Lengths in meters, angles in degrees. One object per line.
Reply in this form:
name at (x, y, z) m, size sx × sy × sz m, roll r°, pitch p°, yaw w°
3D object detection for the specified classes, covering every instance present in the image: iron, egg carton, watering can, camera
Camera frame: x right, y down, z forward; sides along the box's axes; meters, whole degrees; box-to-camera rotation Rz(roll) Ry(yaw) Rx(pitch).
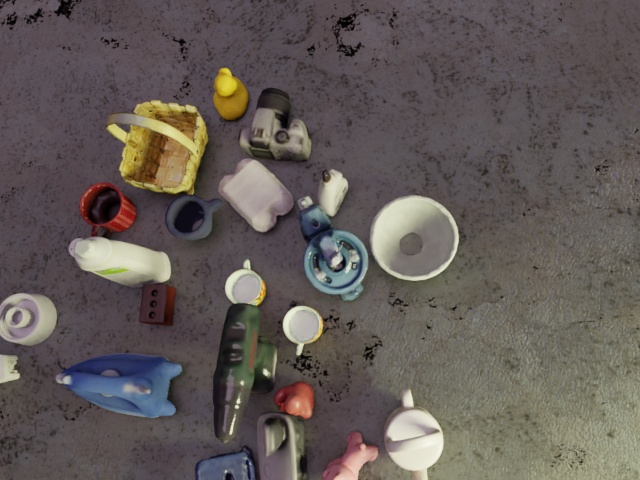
iron at (-0.404, 0.271, 1.083) m, size 0.258 × 0.141 × 0.119 m, roll 4°, pitch 78°, yaw 7°
egg carton at (-0.130, -0.093, 1.171) m, size 0.150 × 0.069 × 0.107 m, roll 43°, pitch 85°, yaw 13°
watering can at (0.163, 0.347, 0.977) m, size 0.101 × 0.194 × 0.172 m, roll -31°, pitch 76°, yaw -1°
camera at (-0.089, -0.243, 1.183) m, size 0.143 × 0.101 × 0.137 m, roll 8°, pitch 78°, yaw 8°

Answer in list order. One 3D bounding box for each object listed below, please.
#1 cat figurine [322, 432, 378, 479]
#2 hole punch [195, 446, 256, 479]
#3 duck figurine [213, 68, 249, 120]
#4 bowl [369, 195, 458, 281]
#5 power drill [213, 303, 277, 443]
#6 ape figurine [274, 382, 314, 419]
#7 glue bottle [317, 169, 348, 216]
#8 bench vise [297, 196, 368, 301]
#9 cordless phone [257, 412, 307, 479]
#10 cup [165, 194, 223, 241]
cat figurine at (0.047, 0.411, 1.015) m, size 0.067 × 0.118 × 0.128 m, roll 33°, pitch 83°, yaw 12°
hole punch at (-0.168, 0.443, 1.045) m, size 0.101 × 0.091 × 0.108 m, roll -12°, pitch 76°, yaw 4°
duck figurine at (-0.197, -0.315, 1.219) m, size 0.077 × 0.086 × 0.104 m, roll -7°, pitch 77°, yaw 5°
bowl at (0.181, 0.001, 1.113) m, size 0.167 × 0.075 × 0.167 m, roll -1°, pitch 77°, yaw 6°
power drill at (-0.135, 0.233, 1.027) m, size 0.075 × 0.208 × 0.230 m, roll 1°, pitch 78°, yaw 7°
ape figurine at (-0.046, 0.301, 1.063) m, size 0.076 × 0.092 × 0.077 m, roll -45°, pitch 77°, yaw -4°
glue bottle at (0.020, -0.102, 1.103) m, size 0.037 × 0.173 × 0.078 m, roll 27°, pitch 82°, yaw 12°
bench vise at (0.001, 0.012, 1.056) m, size 0.121 × 0.220 × 0.207 m, roll -45°, pitch 77°, yaw -4°
cordless phone at (-0.080, 0.380, 1.001) m, size 0.094 × 0.185 × 0.147 m, roll -9°, pitch 77°, yaw 5°
cup at (-0.243, -0.044, 1.159) m, size 0.118 × 0.095 × 0.091 m, roll -28°, pitch 76°, yaw 0°
